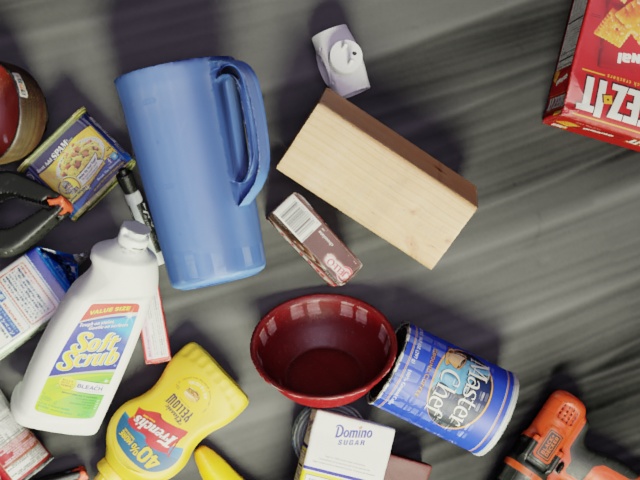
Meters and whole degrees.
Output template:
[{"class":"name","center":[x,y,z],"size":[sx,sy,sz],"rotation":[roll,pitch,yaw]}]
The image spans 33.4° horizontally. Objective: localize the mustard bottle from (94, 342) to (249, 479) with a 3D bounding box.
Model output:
[{"class":"mustard bottle","center":[-0.177,0.209,1.177],"size":[0.191,0.058,0.096],"rotation":[-43,83,-6]}]

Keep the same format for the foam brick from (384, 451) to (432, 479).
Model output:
[{"class":"foam brick","center":[0.087,0.283,1.211],"size":[0.053,0.051,0.078],"rotation":[19,85,-5]}]

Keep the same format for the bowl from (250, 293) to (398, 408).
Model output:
[{"class":"bowl","center":[0.004,0.132,1.179],"size":[0.162,0.162,0.055],"rotation":[-9,131,-8]}]

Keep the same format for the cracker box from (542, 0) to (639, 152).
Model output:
[{"class":"cracker box","center":[0.373,-0.222,1.256],"size":[0.164,0.072,0.214],"rotation":[15,86,-6]}]

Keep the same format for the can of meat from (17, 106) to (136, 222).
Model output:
[{"class":"can of meat","center":[-0.266,-0.082,1.178],"size":[0.084,0.057,0.102],"rotation":[45,83,-5]}]

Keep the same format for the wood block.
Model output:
[{"class":"wood block","center":[0.066,-0.071,1.189],"size":[0.206,0.090,0.090],"rotation":[33,110,-5]}]

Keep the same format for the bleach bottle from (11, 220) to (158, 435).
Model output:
[{"class":"bleach bottle","center":[-0.238,0.088,1.109],"size":[0.102,0.068,0.251],"rotation":[14,117,-22]}]

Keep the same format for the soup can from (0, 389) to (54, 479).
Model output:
[{"class":"soup can","center":[-0.345,0.216,1.151],"size":[0.068,0.068,0.102],"rotation":[-37,92,-7]}]

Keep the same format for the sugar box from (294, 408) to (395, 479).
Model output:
[{"class":"sugar box","center":[0.015,0.280,1.170],"size":[0.093,0.048,0.176],"rotation":[16,82,-8]}]

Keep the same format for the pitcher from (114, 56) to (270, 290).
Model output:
[{"class":"pitcher","center":[-0.126,-0.075,1.155],"size":[0.145,0.149,0.243],"rotation":[-13,93,-9]}]

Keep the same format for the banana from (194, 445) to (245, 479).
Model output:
[{"class":"banana","center":[-0.056,0.293,1.203],"size":[0.197,0.037,0.069],"rotation":[19,72,-7]}]

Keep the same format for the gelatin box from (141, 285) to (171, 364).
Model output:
[{"class":"gelatin box","center":[-0.184,0.090,1.173],"size":[0.030,0.073,0.089],"rotation":[-10,89,-9]}]

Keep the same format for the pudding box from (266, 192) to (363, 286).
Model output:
[{"class":"pudding box","center":[-0.008,0.001,1.191],"size":[0.039,0.090,0.113],"rotation":[-42,93,-9]}]

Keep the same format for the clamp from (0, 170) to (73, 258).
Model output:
[{"class":"clamp","center":[-0.368,-0.013,1.138],"size":[0.210,0.036,0.164],"rotation":[-2,78,10]}]

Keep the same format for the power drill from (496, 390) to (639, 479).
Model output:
[{"class":"power drill","center":[0.298,0.295,1.234],"size":[0.187,0.057,0.184],"rotation":[36,84,-5]}]

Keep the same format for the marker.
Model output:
[{"class":"marker","center":[-0.197,-0.026,1.176],"size":[0.020,0.020,0.121],"rotation":[-22,119,-8]}]

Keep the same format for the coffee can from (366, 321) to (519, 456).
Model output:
[{"class":"coffee can","center":[0.137,0.166,1.196],"size":[0.140,0.103,0.103],"rotation":[26,85,-5]}]

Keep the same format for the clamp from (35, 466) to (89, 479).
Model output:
[{"class":"clamp","center":[-0.309,0.326,1.167],"size":[0.171,0.039,0.120],"rotation":[-40,110,-9]}]

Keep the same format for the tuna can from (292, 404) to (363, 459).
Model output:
[{"class":"tuna can","center":[0.011,0.224,1.213],"size":[0.086,0.034,0.086],"rotation":[0,88,-7]}]
